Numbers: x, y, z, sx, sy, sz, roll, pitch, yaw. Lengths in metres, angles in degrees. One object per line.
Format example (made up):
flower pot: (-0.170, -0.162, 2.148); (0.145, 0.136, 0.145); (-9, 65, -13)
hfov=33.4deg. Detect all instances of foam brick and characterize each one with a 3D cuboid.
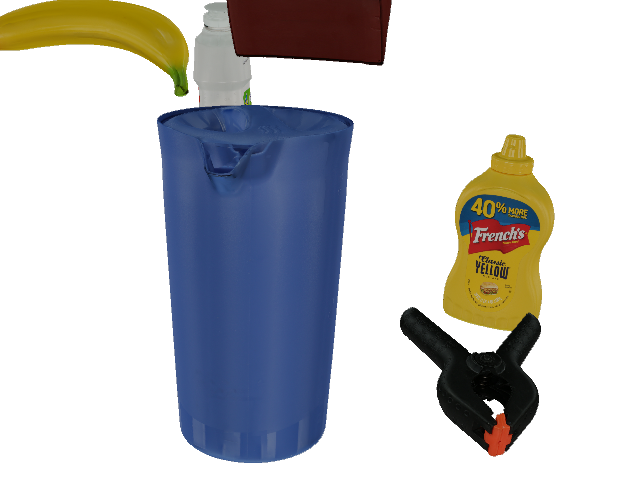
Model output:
foam brick: (-0.004, -0.125, 0.533); (0.078, 0.053, 0.051); (4, -28, 8)

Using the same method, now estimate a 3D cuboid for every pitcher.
pitcher: (-0.044, 0.024, 0.766); (0.149, 0.243, 0.145); (-9, 20, -33)

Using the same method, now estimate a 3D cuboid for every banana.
banana: (-0.184, -0.168, 0.869); (0.198, 0.069, 0.037); (14, -39, 18)

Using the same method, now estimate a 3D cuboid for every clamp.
clamp: (0.140, 0.105, 0.861); (0.120, 0.039, 0.171); (-7, 34, -7)

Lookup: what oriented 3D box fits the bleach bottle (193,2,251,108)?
bleach bottle: (-0.093, -0.111, 1.052); (0.068, 0.251, 0.102); (0, 29, -1)

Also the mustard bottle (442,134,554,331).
mustard bottle: (0.180, -0.010, 1.056); (0.096, 0.192, 0.058); (12, 20, 20)
